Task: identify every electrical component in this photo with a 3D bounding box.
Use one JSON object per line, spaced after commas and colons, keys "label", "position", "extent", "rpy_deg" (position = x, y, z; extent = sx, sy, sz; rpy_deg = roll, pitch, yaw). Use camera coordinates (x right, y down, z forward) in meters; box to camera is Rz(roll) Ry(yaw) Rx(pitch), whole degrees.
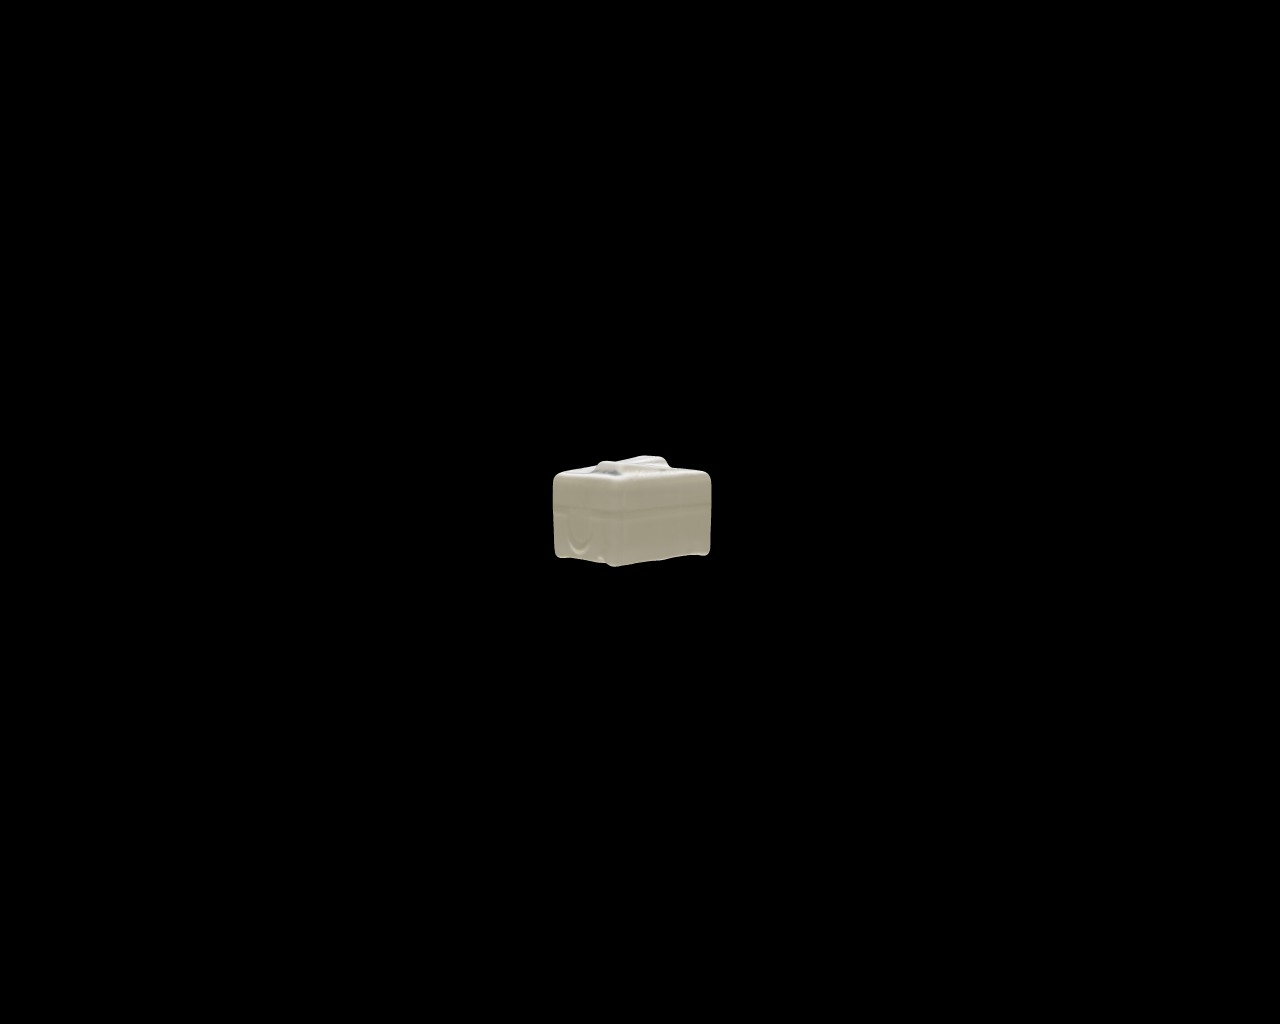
{"label": "electrical component", "position": [0.001, -0.003, 0.650], "extent": [0.096, 0.061, 0.062], "rpy_deg": [-5, 8, -40]}
